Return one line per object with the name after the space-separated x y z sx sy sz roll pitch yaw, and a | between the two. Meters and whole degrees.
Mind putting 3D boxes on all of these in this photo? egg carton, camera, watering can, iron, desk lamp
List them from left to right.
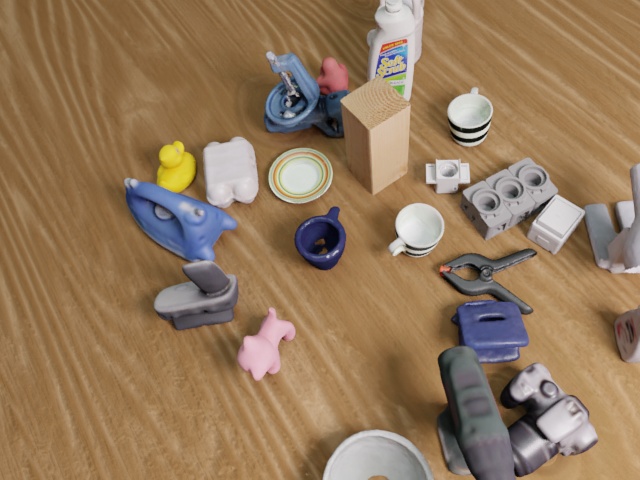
-0.294 -0.062 1.088 0.257 0.141 0.119 24 68 17 | iron
-0.180 -0.137 1.154 0.107 0.069 0.150 -12 62 0 | egg carton
0.166 -0.462 1.209 0.100 0.194 0.173 12 65 13 | watering can
0.323 0.279 0.867 0.137 0.101 0.143 -33 64 -10 | camera
0.524 -0.019 0.932 0.118 0.214 0.203 -5 63 4 | desk lamp

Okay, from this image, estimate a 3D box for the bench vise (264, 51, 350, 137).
-0.022 -0.300 1.134 0.207 0.220 0.121 -16 62 -2 | bench vise

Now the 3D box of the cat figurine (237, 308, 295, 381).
-0.096 0.174 0.959 0.067 0.118 0.128 15 66 14 | cat figurine

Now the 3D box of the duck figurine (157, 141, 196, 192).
-0.302 -0.153 1.167 0.077 0.086 0.105 18 67 15 | duck figurine

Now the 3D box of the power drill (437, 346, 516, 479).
0.220 0.277 0.819 0.075 0.209 0.229 -12 62 1 | power drill

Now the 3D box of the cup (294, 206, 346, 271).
0.010 0.004 1.046 0.091 0.095 0.118 19 67 16 | cup

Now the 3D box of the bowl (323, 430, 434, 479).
0.087 0.377 0.859 0.167 0.075 0.167 -3 63 5 | bowl

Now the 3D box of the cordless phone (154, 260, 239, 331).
-0.224 0.080 0.984 0.147 0.185 0.094 -14 62 -1 | cordless phone

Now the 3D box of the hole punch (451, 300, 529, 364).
0.279 0.145 0.946 0.108 0.091 0.101 -5 63 4 | hole punch

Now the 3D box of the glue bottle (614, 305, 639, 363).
0.503 0.132 0.880 0.037 0.173 0.078 -6 63 4 | glue bottle

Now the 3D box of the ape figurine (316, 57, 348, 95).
0.025 -0.355 1.229 0.078 0.092 0.076 -21 63 -4 | ape figurine
